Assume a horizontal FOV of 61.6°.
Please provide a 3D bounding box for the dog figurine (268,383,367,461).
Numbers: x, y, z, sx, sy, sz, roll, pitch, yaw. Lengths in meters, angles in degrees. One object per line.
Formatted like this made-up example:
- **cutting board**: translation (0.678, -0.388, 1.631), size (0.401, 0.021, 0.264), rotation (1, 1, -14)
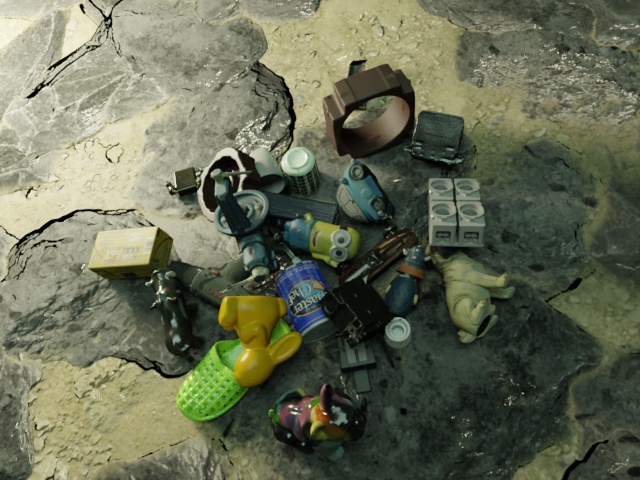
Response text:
- **dog figurine**: translation (-0.011, 0.314, 0.957), size (0.192, 0.219, 0.108), rotation (14, 64, 13)

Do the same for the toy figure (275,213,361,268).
- **toy figure**: translation (-0.002, -0.007, 1.149), size (0.180, 0.082, 0.089), rotation (13, 35, 20)

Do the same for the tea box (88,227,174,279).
- **tea box**: translation (-0.428, 0.031, 1.217), size (0.170, 0.068, 0.098), rotation (-3, 62, 21)

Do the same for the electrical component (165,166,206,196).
- **electrical component**: translation (-0.326, -0.144, 1.318), size (0.102, 0.045, 0.078), rotation (-11, 65, 3)

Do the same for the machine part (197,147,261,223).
- **machine part**: translation (-0.211, -0.121, 1.243), size (0.179, 0.056, 0.179), rotation (-14, 69, 38)

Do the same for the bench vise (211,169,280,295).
- **bench vise**: translation (-0.157, -0.034, 1.063), size (0.129, 0.240, 0.224), rotation (-11, 49, 10)

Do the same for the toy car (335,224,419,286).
- **toy car**: translation (0.126, 0.041, 1.163), size (0.202, 0.053, 0.089), rotation (-37, 62, -9)

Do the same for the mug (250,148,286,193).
- **mug**: translation (-0.142, -0.162, 1.290), size (0.110, 0.080, 0.107), rotation (-28, 54, 18)

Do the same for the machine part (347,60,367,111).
- **machine part**: translation (0.090, -0.400, 1.385), size (0.084, 0.039, 0.139), rotation (5, 76, 16)

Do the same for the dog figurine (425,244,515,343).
- **dog figurine**: translation (0.275, 0.097, 1.100), size (0.191, 0.121, 0.172), rotation (29, 67, 35)

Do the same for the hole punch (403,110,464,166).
- **hole punch**: translation (0.278, -0.236, 1.268), size (0.142, 0.092, 0.115), rotation (15, 97, 12)

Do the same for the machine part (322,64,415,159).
- **machine part**: translation (0.113, -0.293, 1.242), size (0.201, 0.201, 0.087), rotation (-21, 61, -2)

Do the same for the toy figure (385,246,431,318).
- **toy figure**: translation (0.180, 0.085, 1.119), size (0.064, 0.058, 0.154), rotation (26, 79, -13)

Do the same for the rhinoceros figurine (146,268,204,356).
- **rhinoceros figurine**: translation (-0.312, 0.152, 1.131), size (0.073, 0.112, 0.190), rotation (-23, 71, 10)

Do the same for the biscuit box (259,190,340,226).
- **biscuit box**: translation (-0.059, -0.062, 1.233), size (0.203, 0.059, 0.063), rotation (12, 68, 13)

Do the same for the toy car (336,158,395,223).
- **toy car**: translation (0.093, -0.095, 1.214), size (0.103, 0.109, 0.162), rotation (-33, 74, 16)

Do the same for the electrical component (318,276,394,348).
- **electrical component**: translation (0.077, 0.135, 1.055), size (0.115, 0.134, 0.058), rotation (52, 125, 14)

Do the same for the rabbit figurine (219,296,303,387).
- **rabbit figurine**: translation (-0.121, 0.200, 1.051), size (0.162, 0.122, 0.173), rotation (6, 69, -14)

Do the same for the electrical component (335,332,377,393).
- **electrical component**: translation (0.075, 0.241, 1.075), size (0.075, 0.047, 0.119), rotation (-8, 62, 4)

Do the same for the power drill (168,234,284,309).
- **power drill**: translation (-0.198, 0.051, 1.188), size (0.232, 0.085, 0.207), rotation (35, 69, 22)
